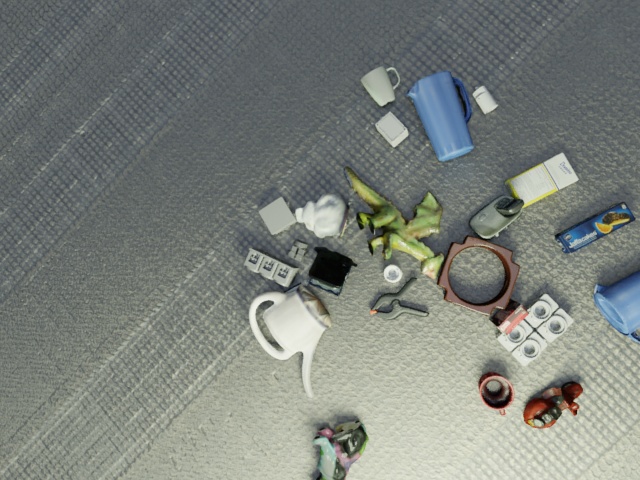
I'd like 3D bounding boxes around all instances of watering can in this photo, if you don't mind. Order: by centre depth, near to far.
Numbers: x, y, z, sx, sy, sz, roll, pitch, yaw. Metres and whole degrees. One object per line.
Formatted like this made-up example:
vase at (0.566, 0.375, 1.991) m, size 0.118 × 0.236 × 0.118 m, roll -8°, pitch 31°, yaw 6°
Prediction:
watering can at (-0.060, 0.286, 1.549) m, size 0.224 × 0.104 × 0.347 m, roll -37°, pitch 93°, yaw 5°

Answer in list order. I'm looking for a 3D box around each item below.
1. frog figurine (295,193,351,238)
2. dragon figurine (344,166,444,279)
frog figurine at (0.005, -0.078, 1.558) m, size 0.159 × 0.124 × 0.135 m, roll 13°, pitch 109°, yaw -1°
dragon figurine at (0.244, -0.072, 1.539) m, size 0.243 × 0.120 × 0.415 m, roll -17°, pitch 76°, yaw -9°
